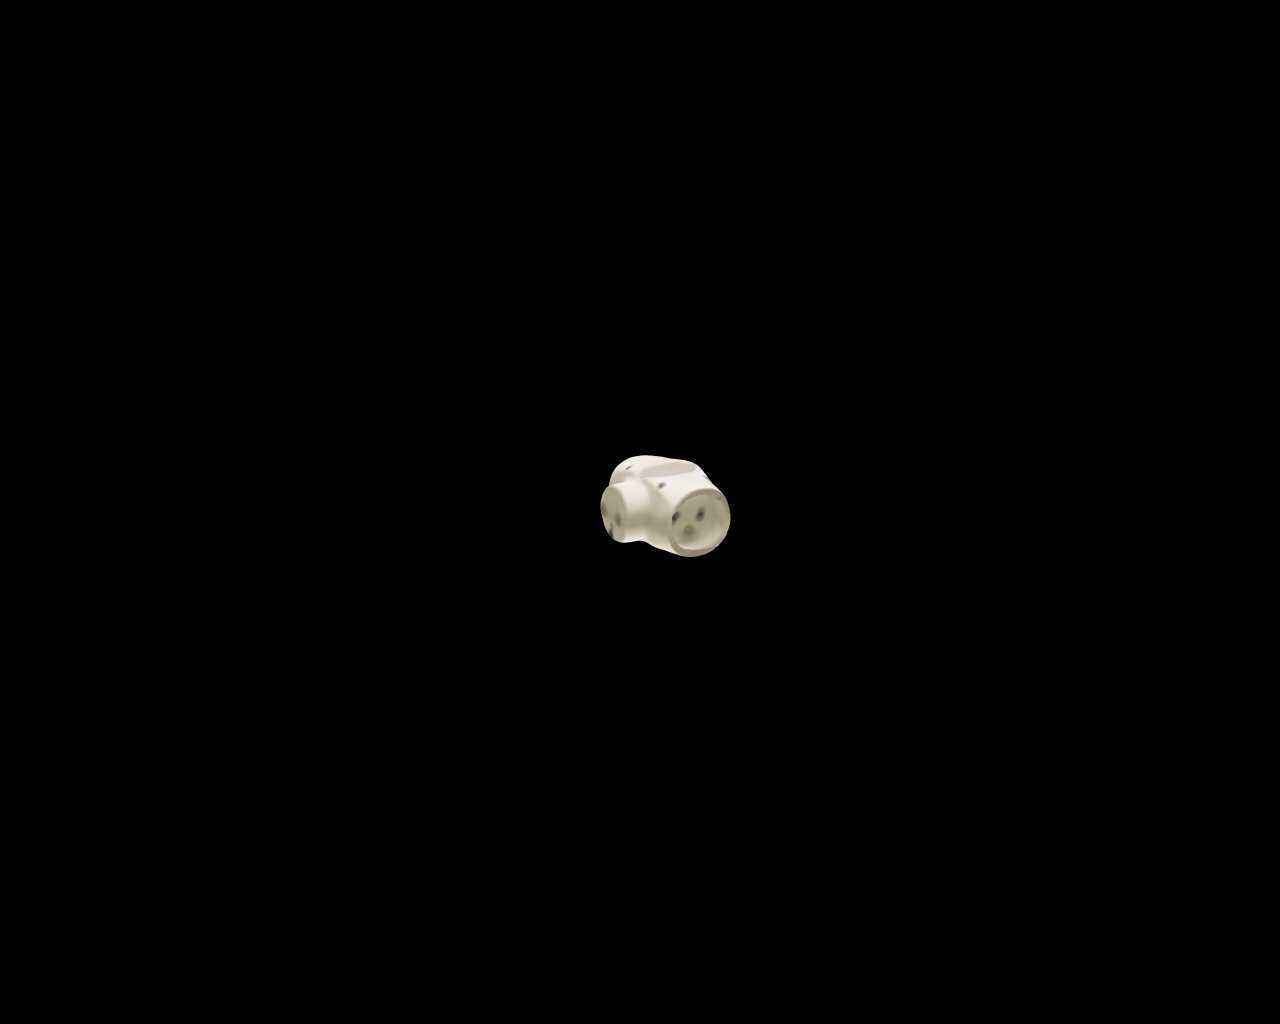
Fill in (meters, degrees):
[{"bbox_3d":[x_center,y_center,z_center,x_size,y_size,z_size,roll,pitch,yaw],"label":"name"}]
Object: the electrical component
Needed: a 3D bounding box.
[{"bbox_3d":[0.001,-0.003,0.650,0.079,0.043,0.077,-10,23,-26],"label":"electrical component"}]
